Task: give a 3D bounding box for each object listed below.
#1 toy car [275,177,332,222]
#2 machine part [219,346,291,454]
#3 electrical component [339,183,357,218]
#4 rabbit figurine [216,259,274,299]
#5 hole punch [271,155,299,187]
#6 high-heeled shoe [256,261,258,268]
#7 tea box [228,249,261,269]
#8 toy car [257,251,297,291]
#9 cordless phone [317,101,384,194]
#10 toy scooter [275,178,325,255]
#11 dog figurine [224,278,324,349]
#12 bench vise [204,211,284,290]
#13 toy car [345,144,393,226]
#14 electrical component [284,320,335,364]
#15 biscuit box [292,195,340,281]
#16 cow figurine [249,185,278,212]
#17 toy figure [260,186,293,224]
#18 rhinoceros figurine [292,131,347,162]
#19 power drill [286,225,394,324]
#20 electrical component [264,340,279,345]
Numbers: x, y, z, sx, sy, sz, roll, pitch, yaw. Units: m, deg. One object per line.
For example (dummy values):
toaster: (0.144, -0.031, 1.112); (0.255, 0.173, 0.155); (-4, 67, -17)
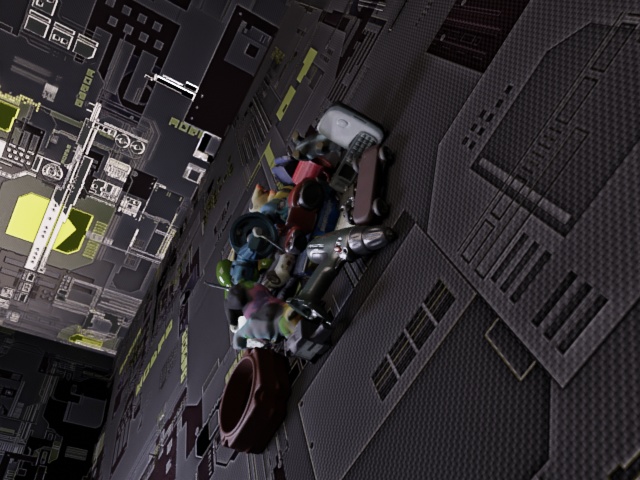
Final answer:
toy car: (-0.030, -0.080, 1.372); (0.161, 0.109, 0.103); (-40, 56, 28)
machine part: (-0.155, 0.363, 1.232); (0.201, 0.087, 0.202); (-59, 25, 18)
electrical component: (0.069, -0.096, 1.206); (0.063, 0.021, 0.094); (-46, 29, 42)
rabbit figurine: (-0.210, 0.122, 1.468); (0.121, 0.170, 0.159); (-40, 34, 48)
hole punch: (-0.078, -0.189, 1.553); (0.142, 0.116, 0.092); (11, 87, 67)
high-heeled shoe: (-0.225, 0.066, 1.607); (0.145, 0.086, 0.248); (56, 134, 51)
tea box: (-0.231, 0.066, 1.662); (0.068, 0.098, 0.169); (8, 75, 66)
toy car: (-0.117, 0.092, 1.336); (0.201, 0.056, 0.073); (-43, 21, 54)
cordless phone: (0.048, -0.211, 1.240); (0.184, 0.146, 0.089); (-61, 14, 9)
toy scooter: (-0.055, -0.056, 1.264); (0.135, 0.075, 0.183); (3, 76, 67)
dog figurine: (-0.101, 0.155, 1.216); (0.219, 0.108, 0.191); (-27, 75, 34)
bench vise: (-0.174, 0.024, 1.317); (0.223, 0.129, 0.240); (-66, 9, -16)
toy car: (0.108, -0.115, 1.140); (0.089, 0.053, 0.202); (-21, 48, 40)
electrical component: (-0.016, 0.197, 1.094); (0.119, 0.075, 0.048); (-57, 25, 33)
biscuit box: (-0.003, -0.004, 1.271); (0.063, 0.059, 0.202); (-19, 53, 62)
cow figurine: (-0.165, -0.085, 1.626); (0.127, 0.086, 0.195); (-64, -7, -3)
toy figure: (-0.109, -0.087, 1.488); (0.180, 0.082, 0.089); (-42, -25, -54)
rhinoceros figurine: (0.020, -0.239, 1.335); (0.190, 0.112, 0.073); (-13, 69, 26)
power drill: (0.029, 0.060, 1.073); (0.232, 0.086, 0.207); (-2, 59, 55)
electrical component: (-0.110, 0.212, 1.333); (0.078, 0.045, 0.102); (82, -151, -78)
